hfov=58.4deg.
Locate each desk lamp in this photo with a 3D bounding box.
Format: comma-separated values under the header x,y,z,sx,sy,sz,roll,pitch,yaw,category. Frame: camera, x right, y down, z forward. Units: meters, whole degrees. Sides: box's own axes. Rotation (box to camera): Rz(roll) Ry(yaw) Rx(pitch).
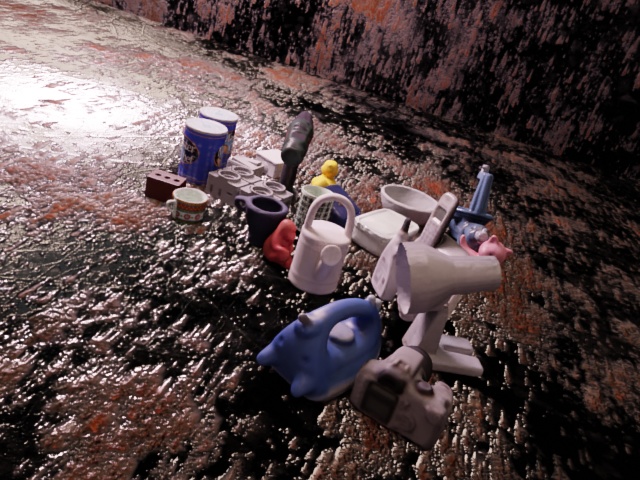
x,y,z,sx,sy,sz,roll,pitch,yaw,category
0.209,0.111,0.987,0.203,0.213,0.118,11,26,-11,desk lamp

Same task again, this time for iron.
x,y,z,sx,sy,sz,roll,pitch,yaw,category
0.033,0.145,0.896,0.118,0.141,0.259,34,31,32,iron

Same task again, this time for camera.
x,y,z,sx,sy,sz,roll,pitch,yaw,category
0.140,0.215,0.868,0.143,0.101,0.137,27,27,20,camera

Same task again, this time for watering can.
x,y,z,sx,sy,sz,roll,pitch,yaw,category
0.012,0.004,1.103,0.101,0.194,0.172,0,30,-30,watering can

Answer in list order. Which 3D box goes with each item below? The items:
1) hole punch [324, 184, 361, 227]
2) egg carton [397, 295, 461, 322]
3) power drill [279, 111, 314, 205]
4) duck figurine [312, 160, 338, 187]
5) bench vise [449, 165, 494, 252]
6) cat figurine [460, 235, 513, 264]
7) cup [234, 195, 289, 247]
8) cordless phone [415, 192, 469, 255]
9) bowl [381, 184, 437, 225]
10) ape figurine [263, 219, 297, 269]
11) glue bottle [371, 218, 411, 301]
x,y,z,sx,sy,sz,roll,pitch,yaw,category
0.047,-0.078,1.407,0.100,0.091,0.109,28,28,22,hole punch
0.218,0.119,1.144,0.107,0.069,0.151,25,27,17,egg carton
-0.069,-0.207,1.458,0.075,0.208,0.229,15,26,-4,power drill
0.022,-0.180,1.602,0.077,0.086,0.104,19,26,4,duck figurine
0.409,-0.069,1.462,0.122,0.220,0.207,5,28,-22,bench vise
0.384,0.032,1.363,0.127,0.118,0.067,26,27,18,cat figurine
-0.133,-0.040,1.217,0.117,0.095,0.092,19,26,5,cup
0.284,-0.003,1.294,0.094,0.185,0.147,-2,31,-33,cordless phone
0.236,-0.084,1.553,0.167,0.075,0.167,14,26,-7,bowl
-0.074,0.002,1.174,0.076,0.092,0.078,26,27,18,ape figurine
0.151,0.033,1.154,0.037,0.173,0.078,8,27,-17,glue bottle
